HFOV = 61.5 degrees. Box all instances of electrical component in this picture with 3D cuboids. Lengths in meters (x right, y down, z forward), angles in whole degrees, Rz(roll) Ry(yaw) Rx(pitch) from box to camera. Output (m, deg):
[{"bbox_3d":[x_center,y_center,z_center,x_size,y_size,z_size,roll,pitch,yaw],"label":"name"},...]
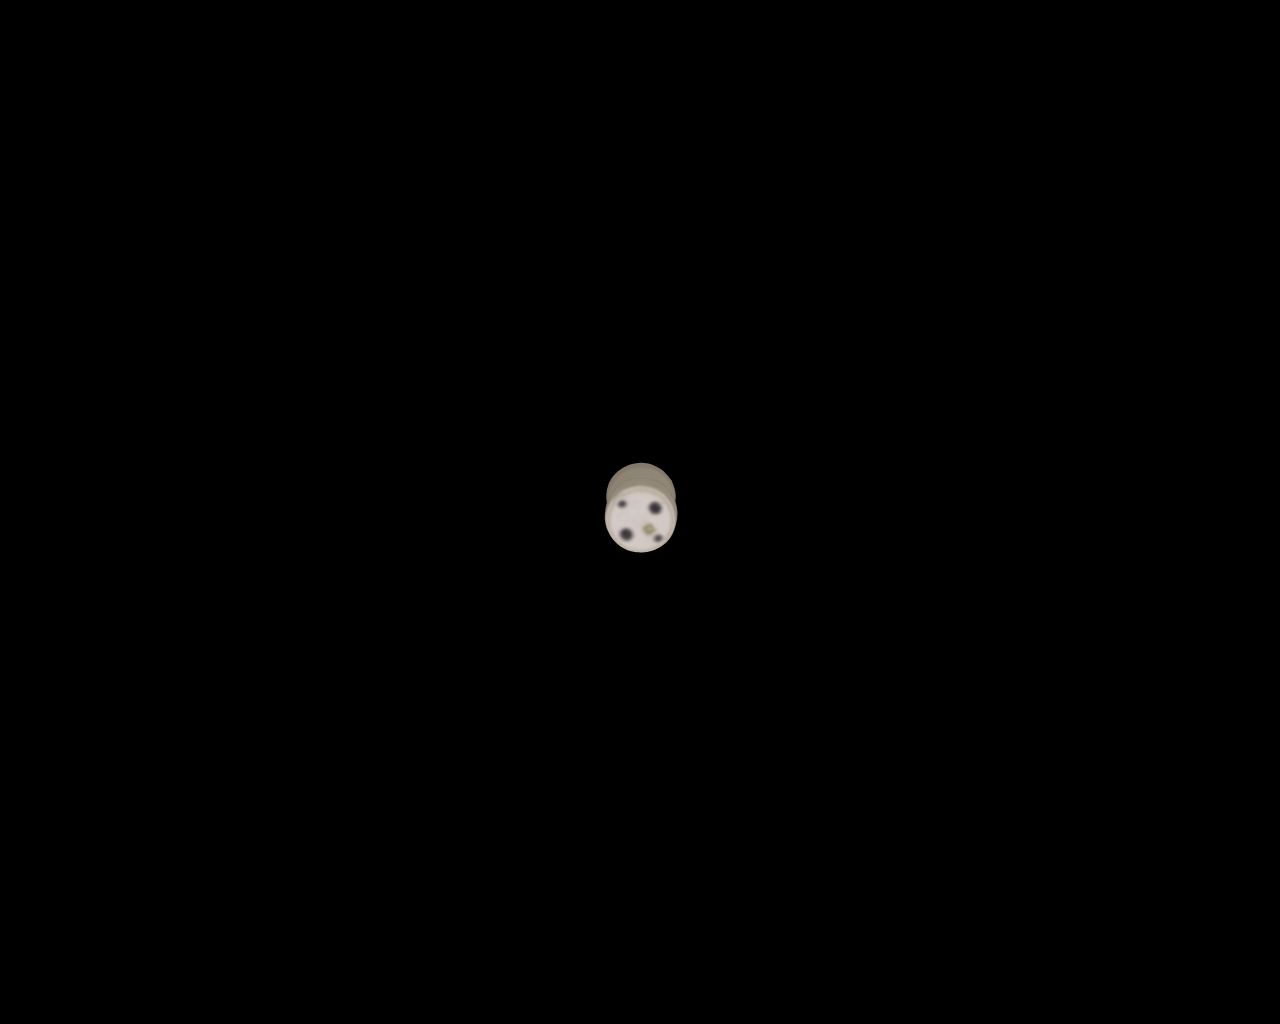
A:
[{"bbox_3d":[0.001,-0.003,0.650,0.045,0.044,0.055,0,16,0],"label":"electrical component"}]
